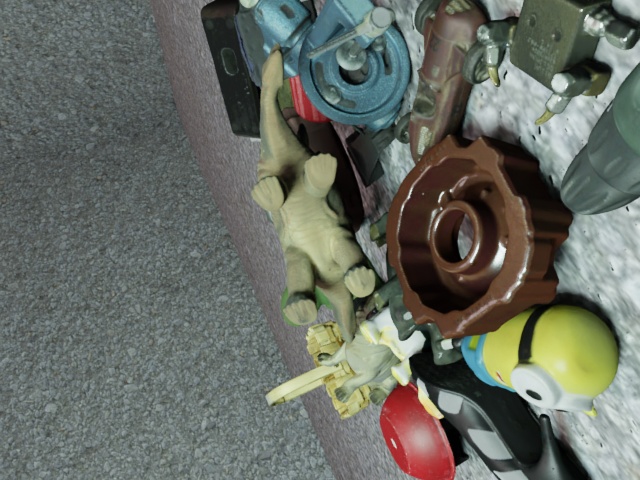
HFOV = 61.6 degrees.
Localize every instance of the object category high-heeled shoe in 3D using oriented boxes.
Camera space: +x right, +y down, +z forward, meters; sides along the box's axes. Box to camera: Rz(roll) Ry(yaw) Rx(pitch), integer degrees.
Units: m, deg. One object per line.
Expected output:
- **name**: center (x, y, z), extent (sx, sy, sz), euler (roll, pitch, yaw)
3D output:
- **high-heeled shoe**: center (0.194, 0.222, 0.615), extent (0.249, 0.086, 0.145), euler (18, 125, 63)

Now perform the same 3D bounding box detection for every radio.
- **radio**: center (-0.107, -0.289, 0.891), extent (0.073, 0.131, 0.229), euler (10, 129, 30)

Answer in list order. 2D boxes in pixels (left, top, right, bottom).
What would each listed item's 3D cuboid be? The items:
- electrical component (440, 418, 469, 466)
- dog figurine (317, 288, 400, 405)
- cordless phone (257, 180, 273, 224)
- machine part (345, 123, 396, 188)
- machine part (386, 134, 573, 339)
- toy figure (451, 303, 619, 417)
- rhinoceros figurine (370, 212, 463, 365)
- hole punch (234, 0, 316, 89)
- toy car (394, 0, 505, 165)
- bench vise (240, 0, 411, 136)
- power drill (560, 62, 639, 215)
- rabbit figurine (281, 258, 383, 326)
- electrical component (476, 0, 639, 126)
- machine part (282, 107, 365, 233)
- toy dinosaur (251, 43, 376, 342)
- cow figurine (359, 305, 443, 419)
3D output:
- **electrical component**: center (0.181, 0.287, 0.838), extent (0.119, 0.048, 0.075), euler (70, 165, -8)
- **dog figurine**: center (0.108, 0.166, 0.883), extent (0.121, 0.172, 0.190), euler (51, 123, 34)
- **cordless phone**: center (-0.053, -0.077, 1.121), extent (0.184, 0.089, 0.146), euler (41, 148, 53)
- **machine part**: center (0.066, -0.121, 0.712), extent (0.139, 0.039, 0.084), euler (133, 120, -76)
- **machine part**: center (0.130, -0.003, 0.476), extent (0.179, 0.056, 0.179), euler (-11, 77, 59)
- **toy figure**: center (0.185, 0.097, 0.491), extent (0.180, 0.082, 0.089), euler (-178, 95, -81)
- **rhinoceros figurine**: center (0.119, 0.052, 0.634), extent (0.073, 0.112, 0.190), euler (42, -144, -75)
- **hole punch**: center (-0.062, -0.294, 0.801), extent (0.092, 0.116, 0.142), euler (-129, 22, -70)
- **toy car**: center (0.111, -0.131, 0.511), extent (0.089, 0.053, 0.202), euler (57, 160, 28)
- **bench vise**: center (0.014, -0.208, 0.552), extent (0.223, 0.129, 0.241), euler (53, 175, -10)
- **power drill**: center (0.220, -0.020, 0.236), extent (0.231, 0.086, 0.207), euler (98, 156, -57)
- **rabbit figurine**: center (0.007, 0.078, 0.932), extent (0.121, 0.170, 0.159), euler (113, 134, -69)
- **electrical component**: center (0.154, -0.130, 0.365), extent (0.078, 0.045, 0.102), euler (87, 157, -54)
- **machine part**: center (-0.005, -0.099, 0.848), extent (0.201, 0.087, 0.201), euler (86, 162, -78)
- **toy dinosaur**: center (-0.001, -0.002, 0.647), extent (0.199, 0.105, 0.470), euler (-100, -2, -55)
- **cow figurine**: center (0.139, 0.158, 0.747), extent (0.167, 0.098, 0.068), euler (52, 172, 9)
